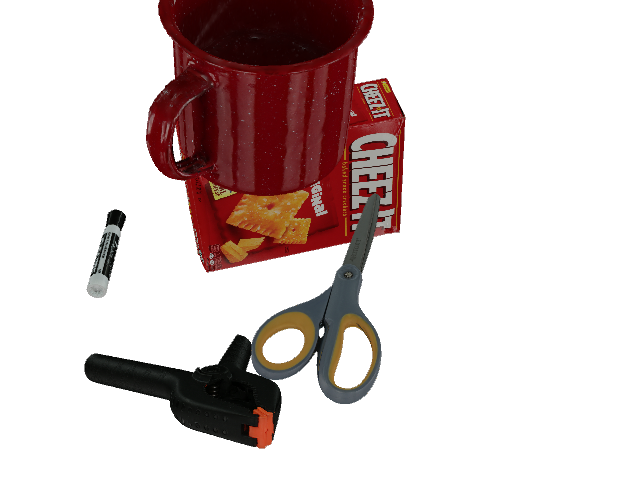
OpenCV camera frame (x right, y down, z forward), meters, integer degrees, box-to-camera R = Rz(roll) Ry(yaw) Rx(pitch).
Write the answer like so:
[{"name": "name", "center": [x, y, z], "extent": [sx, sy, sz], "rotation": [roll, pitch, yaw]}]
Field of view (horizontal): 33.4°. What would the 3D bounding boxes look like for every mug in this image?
[{"name": "mug", "center": [-0.033, -0.068, 0.483], "extent": [0.093, 0.081, 0.117], "rotation": [31, 53, 22]}]

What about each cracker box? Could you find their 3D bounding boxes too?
[{"name": "cracker box", "center": [-0.027, -0.061, 1.065], "extent": [0.213, 0.072, 0.164], "rotation": [-12, -42, -8]}]

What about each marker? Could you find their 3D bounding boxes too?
[{"name": "marker", "center": [-0.211, 0.010, 1.059], "extent": [0.020, 0.020, 0.121], "rotation": [0, 39, 1]}]

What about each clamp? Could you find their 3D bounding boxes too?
[{"name": "clamp", "center": [-0.088, 0.126, 0.930], "extent": [0.164, 0.036, 0.210], "rotation": [-8, 17, -37]}]

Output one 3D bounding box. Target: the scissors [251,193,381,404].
[{"name": "scissors", "center": [0.001, 0.034, 0.757], "extent": [0.096, 0.016, 0.201], "rotation": [-1, 43, 0]}]
